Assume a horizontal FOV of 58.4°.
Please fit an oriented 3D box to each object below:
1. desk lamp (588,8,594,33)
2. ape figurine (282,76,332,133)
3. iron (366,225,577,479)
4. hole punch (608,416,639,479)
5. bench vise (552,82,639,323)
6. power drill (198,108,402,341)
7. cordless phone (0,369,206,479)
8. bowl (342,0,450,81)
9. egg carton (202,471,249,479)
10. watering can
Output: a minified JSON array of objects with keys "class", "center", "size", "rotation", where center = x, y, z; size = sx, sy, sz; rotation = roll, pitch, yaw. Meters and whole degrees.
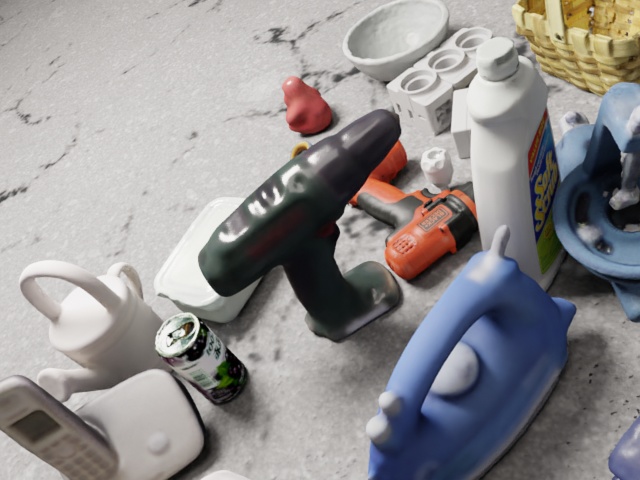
[{"class":"desk lamp","center":[0.366,-0.428,0.772],"size":[0.117,0.214,0.203],"rotation":[18,61,38]},{"class":"ape figurine","center":[-0.027,-0.210,0.871],"size":[0.078,0.092,0.075],"rotation":[-46,46,-16]},{"class":"iron","center":[0.103,0.112,0.472],"size":[0.118,0.142,0.259],"rotation":[24,65,41]},{"class":"hole punch","center":[0.263,0.158,0.382],"size":[0.101,0.091,0.108],"rotation":[-41,44,-11]},{"class":"bench vise","center":[0.241,-0.057,0.495],"size":[0.121,0.220,0.207],"rotation":[-30,43,0]},{"class":"power drill","center":[0.005,0.002,0.575],"size":[0.229,0.209,0.075],"rotation":[-32,43,-2]},{"class":"cordless phone","center":[-0.212,0.172,0.553],"size":[0.147,0.186,0.094],"rotation":[-33,44,-3]},{"class":"bowl","center":[0.123,-0.297,0.882],"size":[0.167,0.075,0.167],"rotation":[-15,46,16]},{"class":"egg carton","center":[-0.059,0.260,0.475],"size":[0.149,0.070,0.107],"rotation":[5,54,31]},{"class":"watering can","center":[-0.249,0.095,0.637],"size":[0.101,0.195,0.172],"rotation":[-25,44,6]}]
